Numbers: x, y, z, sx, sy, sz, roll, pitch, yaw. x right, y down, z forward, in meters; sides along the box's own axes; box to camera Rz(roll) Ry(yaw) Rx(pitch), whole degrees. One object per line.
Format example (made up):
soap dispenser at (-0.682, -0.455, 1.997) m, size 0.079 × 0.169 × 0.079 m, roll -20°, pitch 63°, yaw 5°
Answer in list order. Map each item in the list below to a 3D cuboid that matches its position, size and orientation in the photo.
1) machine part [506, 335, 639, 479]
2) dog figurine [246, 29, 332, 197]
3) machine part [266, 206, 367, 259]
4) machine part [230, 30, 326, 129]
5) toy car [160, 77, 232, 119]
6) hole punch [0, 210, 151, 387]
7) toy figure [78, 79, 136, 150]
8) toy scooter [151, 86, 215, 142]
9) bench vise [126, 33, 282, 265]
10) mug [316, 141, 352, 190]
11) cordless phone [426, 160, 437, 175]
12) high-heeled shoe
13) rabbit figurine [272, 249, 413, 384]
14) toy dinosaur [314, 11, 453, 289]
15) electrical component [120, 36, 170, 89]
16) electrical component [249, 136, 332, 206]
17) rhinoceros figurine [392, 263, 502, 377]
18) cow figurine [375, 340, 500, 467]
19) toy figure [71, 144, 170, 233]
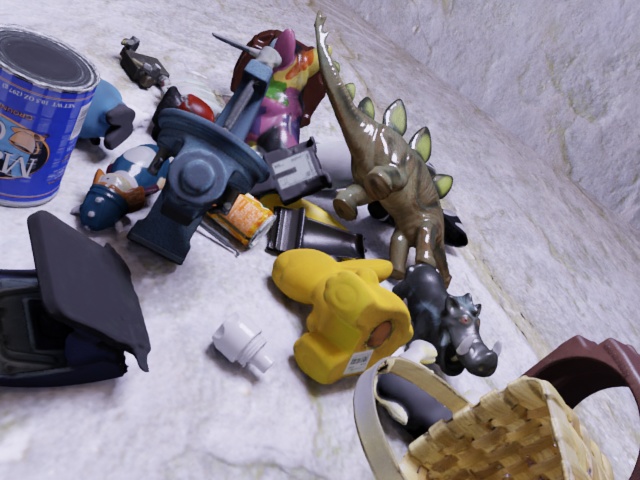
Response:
machine part at (0.289, 0.222, 0.575) m, size 0.087 × 0.201 × 0.201 m, roll 30°, pitch 29°, yaw -16°
dog figurine at (-0.056, -0.192, 0.799) m, size 0.108 × 0.219 × 0.192 m, roll 8°, pitch 39°, yaw -35°
machine part at (-0.002, -0.002, 0.733) m, size 0.139 × 0.039 × 0.084 m, roll 16°, pitch 55°, yaw -14°
machine part at (-0.073, -0.279, 0.961) m, size 0.179 × 0.179 × 0.056 m, roll 26°, pitch 33°, yaw -18°
toy car at (-0.165, -0.217, 0.884) m, size 0.201 × 0.056 × 0.074 m, roll 7°, pitch 40°, yaw -42°
hole punch at (-0.207, 0.057, 0.428) m, size 0.142 × 0.092 × 0.115 m, roll 55°, pitch 5°, yaw 36°
toy figure at (-0.306, -0.179, 0.656) m, size 0.180 × 0.082 × 0.089 m, roll 32°, pitch 9°, yaw 7°
toy scooter at (-0.163, -0.142, 0.745) m, size 0.135 × 0.075 × 0.184 m, roll 27°, pitch 18°, yaw -26°
bench vise at (-0.109, -0.092, 0.566) m, size 0.129 × 0.240 × 0.223 m, roll 27°, pitch -12°, yaw -3°
mug at (-0.003, -0.132, 0.911) m, size 0.107 × 0.080 × 0.110 m, roll -14°, pitch 59°, yaw -43°
cordless phone at (0.172, -0.126, 1.016) m, size 0.146 × 0.088 × 0.184 m, roll 19°, pitch 10°, yaw -27°
high-heeled shoe at (0.178, -0.029, 0.950) m, size 0.145 × 0.086 × 0.248 m, roll 49°, pitch 30°, yaw 16°
rabbit figurine at (0.021, 0.060, 0.624) m, size 0.162 × 0.121 × 0.173 m, roll -9°, pitch 33°, yaw -43°
toy dinosaur at (0.100, -0.105, 0.804) m, size 0.470 × 0.105 × 0.198 m, roll 56°, pitch 43°, yaw -26°
electrical component at (-0.282, -0.282, 0.865) m, size 0.078 × 0.045 × 0.102 m, roll 1°, pitch 44°, yaw -44°
electrical component at (-0.049, -0.085, 0.733) m, size 0.048 × 0.119 × 0.075 m, roll 50°, pitch 14°, yaw -87°
rhinoceros figurine at (0.164, 0.108, 0.706) m, size 0.073 × 0.112 × 0.190 m, roll 21°, pitch 24°, yaw -30°
cow figurine at (0.133, 0.197, 0.584) m, size 0.167 × 0.068 × 0.098 m, roll 45°, pitch 35°, yaw 22°
toy figure at (-0.220, -0.063, 0.603) m, size 0.064 × 0.057 × 0.154 m, roll -2°, pitch 30°, yaw 12°
